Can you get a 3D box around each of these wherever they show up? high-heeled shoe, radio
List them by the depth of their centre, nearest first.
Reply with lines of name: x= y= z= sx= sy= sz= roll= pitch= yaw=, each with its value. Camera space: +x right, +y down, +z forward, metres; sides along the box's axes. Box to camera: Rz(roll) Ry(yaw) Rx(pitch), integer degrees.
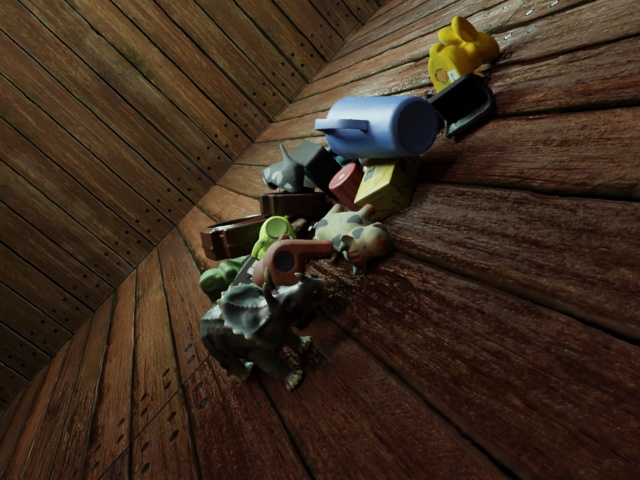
high-heeled shoe: x=-0.087 y=-0.144 z=1.396 sx=0.086 sy=0.145 sz=0.248 roll=-18 pitch=-17 yaw=-15
radio: x=-0.001 y=-0.190 z=1.430 sx=0.073 sy=0.131 sz=0.230 roll=-45 pitch=19 yaw=1

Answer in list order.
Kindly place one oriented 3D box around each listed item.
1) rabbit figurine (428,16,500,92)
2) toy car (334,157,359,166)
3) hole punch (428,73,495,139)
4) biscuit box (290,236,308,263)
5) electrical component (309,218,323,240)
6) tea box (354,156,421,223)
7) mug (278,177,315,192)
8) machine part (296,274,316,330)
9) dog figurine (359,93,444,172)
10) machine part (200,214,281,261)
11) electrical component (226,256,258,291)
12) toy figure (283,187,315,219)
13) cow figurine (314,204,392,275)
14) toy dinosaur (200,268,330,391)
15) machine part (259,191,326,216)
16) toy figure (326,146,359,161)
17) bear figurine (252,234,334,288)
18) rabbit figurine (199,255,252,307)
rabbit figurine: x=0.329 y=-0.418 z=1.223 sx=0.173 sy=0.162 sz=0.122 roll=-33 pitch=3 yaw=-17
toy car: x=0.082 y=-0.272 z=1.472 sx=0.109 sy=0.103 sz=0.162 roll=-30 pitch=27 yaw=35
hole punch: x=0.293 y=-0.269 z=1.086 sx=0.142 sy=0.092 sz=0.116 roll=-36 pitch=-8 yaw=33
biscuit box: x=-0.116 y=0.086 z=1.228 sx=0.202 sy=0.059 sz=0.063 roll=-45 pitch=21 yaw=2
electrical component: x=-0.003 y=-0.003 z=1.193 sx=0.078 sy=0.045 sz=0.102 roll=-42 pitch=20 yaw=8
tea box: x=0.142 y=-0.124 z=1.104 sx=0.098 sy=0.068 sz=0.170 roll=-29 pitch=26 yaw=36
mug: x=-0.082 y=-0.173 z=1.600 sx=0.109 sy=0.107 sz=0.081 roll=-35 pitch=21 yaw=23
machine part: x=-0.037 y=0.118 z=1.039 sx=0.084 sy=0.039 sz=0.139 roll=-34 pitch=21 yaw=16
dog figurine: x=0.187 y=-0.234 z=1.219 sx=0.191 sy=0.121 sz=0.172 roll=-1 pitch=87 yaw=34
machine part: x=-0.207 y=-0.012 z=1.426 sx=0.201 sy=0.087 sz=0.201 roll=-15 pitch=8 yaw=-22
electrical component: x=-0.117 y=0.097 z=1.134 sx=0.115 sy=0.058 sz=0.134 roll=27 pitch=68 yaw=27
toy figure: x=-0.092 y=-0.104 z=1.509 sx=0.180 sy=0.089 sz=0.082 roll=-26 pitch=20 yaw=49
cow figurine: x=0.058 y=-0.004 z=1.005 sx=0.127 sy=0.085 sz=0.195 roll=-44 pitch=27 yaw=-22
toy dinosaur: x=-0.139 y=0.160 z=0.935 sx=0.405 sy=0.192 sz=0.131 roll=-20 pitch=30 yaw=48
machine part: x=-0.069 y=-0.091 z=1.347 sx=0.179 sy=0.056 sz=0.179 roll=-2 pitch=7 yaw=0
toy figure: x=0.082 y=-0.231 z=1.374 sx=0.155 sy=0.064 sz=0.058 roll=12 pitch=62 yaw=32
bear figurine: x=-0.058 y=0.066 z=1.001 sx=0.196 sy=0.132 sz=0.120 roll=120 pitch=158 yaw=-71
rabbit figurine: x=-0.200 y=0.097 z=1.349 sx=0.170 sy=0.121 sz=0.159 roll=-27 pitch=13 yaw=-1
